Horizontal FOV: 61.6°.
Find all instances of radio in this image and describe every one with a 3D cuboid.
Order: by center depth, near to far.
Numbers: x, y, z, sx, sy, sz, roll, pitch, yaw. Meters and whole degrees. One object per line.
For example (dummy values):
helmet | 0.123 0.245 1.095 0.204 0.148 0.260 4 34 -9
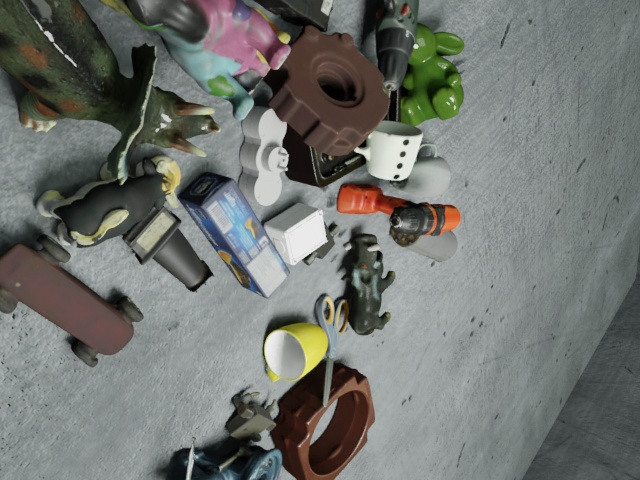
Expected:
radio | 0.038 -0.181 0.858 0.229 0.073 0.130 -32 127 -36

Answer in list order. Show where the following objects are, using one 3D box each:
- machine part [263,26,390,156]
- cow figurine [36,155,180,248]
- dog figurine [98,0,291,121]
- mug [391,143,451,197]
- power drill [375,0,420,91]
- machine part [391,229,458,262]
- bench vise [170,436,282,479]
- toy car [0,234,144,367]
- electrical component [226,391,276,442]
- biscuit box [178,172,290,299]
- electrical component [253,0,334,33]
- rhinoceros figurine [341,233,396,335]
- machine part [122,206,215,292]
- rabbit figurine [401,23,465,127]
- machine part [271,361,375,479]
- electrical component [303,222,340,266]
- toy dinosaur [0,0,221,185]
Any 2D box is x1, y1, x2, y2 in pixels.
machine part | 0.014 -0.205 0.735 0.179 0.056 0.179 12 65 -26
cow figurine | -0.218 -0.050 0.608 0.167 0.098 0.068 -36 123 -33
dog figurine | -0.144 -0.252 0.606 0.219 0.192 0.108 36 110 -22
mug | 0.195 -0.134 1.050 0.107 0.081 0.109 -10 117 -36
power drill | 0.101 -0.369 0.793 0.207 0.086 0.232 47 48 -50
machine part | 0.223 -0.005 1.134 0.243 0.079 0.079 21 89 -51
bench vise | -0.103 0.387 0.821 0.129 0.241 0.223 -69 156 -8
toy car | -0.288 0.071 0.614 0.089 0.053 0.201 -45 139 -12
electrical component | -0.114 0.299 0.910 0.078 0.045 0.102 -41 136 9
biscuit box | -0.117 -0.004 0.766 0.059 0.063 0.202 -49 135 -23
electrical component | -0.034 -0.359 0.719 0.134 0.058 0.114 15 91 -50
rhinoceros figurine | 0.084 0.082 1.011 0.112 0.073 0.190 -5 99 -50
machine part | -0.195 0.015 0.709 0.084 0.039 0.138 -61 138 -24
rabbit figurine | 0.197 -0.312 0.957 0.159 0.121 0.170 -45 119 -32
machine part | 0.009 0.351 1.034 0.201 0.087 0.201 -37 128 -34
electrical component | -0.002 -0.003 0.926 0.094 0.021 0.063 -47 134 -25
toy dinosaur | -0.245 -0.192 0.449 0.131 0.192 0.404 -57 140 -17
